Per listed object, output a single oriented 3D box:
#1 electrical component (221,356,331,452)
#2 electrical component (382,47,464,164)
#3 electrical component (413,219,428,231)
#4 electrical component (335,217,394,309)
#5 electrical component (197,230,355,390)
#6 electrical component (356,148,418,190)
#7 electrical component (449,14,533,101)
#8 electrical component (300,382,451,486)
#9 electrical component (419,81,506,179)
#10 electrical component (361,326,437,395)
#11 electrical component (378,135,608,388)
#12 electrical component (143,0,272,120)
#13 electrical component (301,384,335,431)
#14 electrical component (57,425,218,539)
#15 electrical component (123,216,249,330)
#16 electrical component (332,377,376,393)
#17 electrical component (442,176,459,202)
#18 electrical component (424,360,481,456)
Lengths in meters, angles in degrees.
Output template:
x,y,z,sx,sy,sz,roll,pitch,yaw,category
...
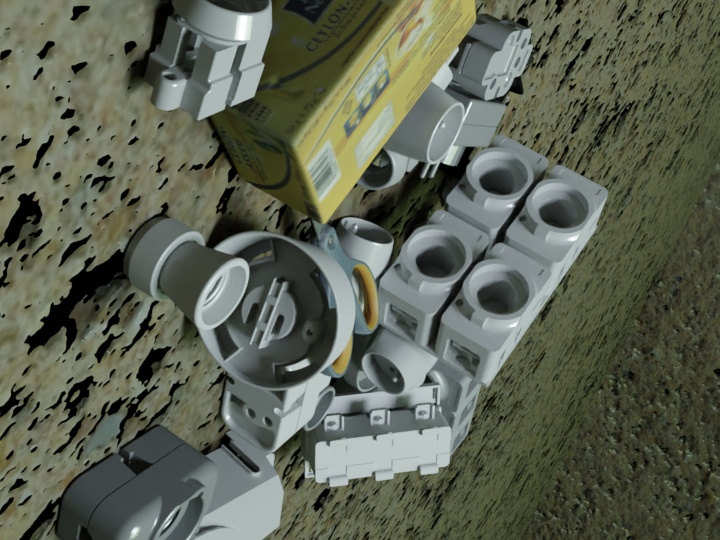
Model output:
x,y,z,sx,sy,sz,roll,pitch,yaw,category
-0.059,0.078,0.788,0.059,0.054,0.095,-37,150,-46,electrical component
0.034,-0.119,0.702,0.079,0.077,0.044,-56,159,-11,electrical component
0.082,-0.030,0.955,0.062,0.043,0.043,-18,167,16,electrical component
0.000,0.000,0.836,0.079,0.043,0.077,-21,138,-61,electrical component
-0.053,0.025,0.670,0.099,0.099,0.064,-63,166,10,electrical component
0.018,-0.087,0.755,0.055,0.048,0.066,-49,159,-46,electrical component
0.085,-0.162,0.790,0.078,0.057,0.058,-27,142,-56,electrical component
0.014,0.146,0.936,0.121,0.063,0.078,-5,114,-13,electrical component
0.067,-0.106,0.841,0.083,0.047,0.075,-12,129,-64,electrical component
0.039,0.072,0.885,0.077,0.043,0.079,-44,156,-36,electrical component
0.106,-0.015,0.853,0.186,0.105,0.060,-50,162,-29,electrical component
-0.070,-0.110,0.515,0.066,0.048,0.055,-35,157,-48,electrical component
-0.049,0.099,0.852,0.040,0.046,0.040,-48,157,-28,electrical component
-0.139,0.151,0.694,0.095,0.059,0.053,-32,146,-52,electrical component
-0.096,0.001,0.592,0.045,0.055,0.045,-48,157,-28,electrical component
0.004,0.145,1.023,0.108,0.060,0.108,-48,157,-29,electrical component
0.111,-0.065,0.977,0.042,0.064,0.081,-57,160,-13,electrical component
0.069,0.126,1.108,0.062,0.089,0.150,-45,155,-35,electrical component
